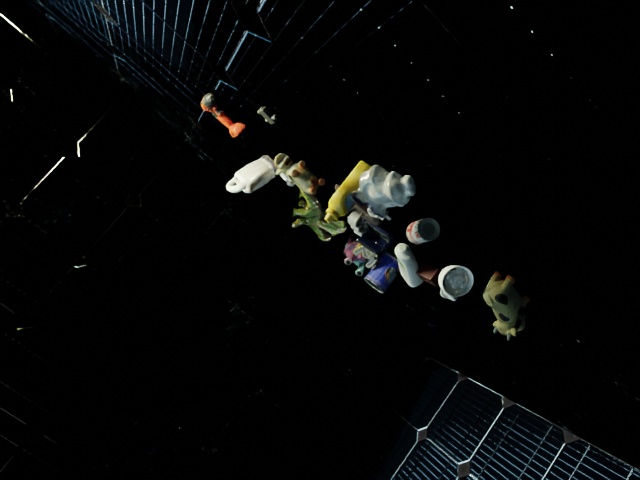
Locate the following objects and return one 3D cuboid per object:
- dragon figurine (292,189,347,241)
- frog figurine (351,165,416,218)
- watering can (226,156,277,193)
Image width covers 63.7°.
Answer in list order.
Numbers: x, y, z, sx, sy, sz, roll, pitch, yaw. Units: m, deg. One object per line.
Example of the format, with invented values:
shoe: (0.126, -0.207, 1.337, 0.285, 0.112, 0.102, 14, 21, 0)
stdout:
dragon figurine: (0.007, -0.108, 2.154, 0.243, 0.124, 0.402, 23, 153, 5)
frog figurine: (0.180, -0.142, 1.349, 0.137, 0.125, 0.157, 48, 133, -7)
watering can: (-0.264, -0.254, 2.102, 0.102, 0.226, 0.349, 62, 162, -21)
